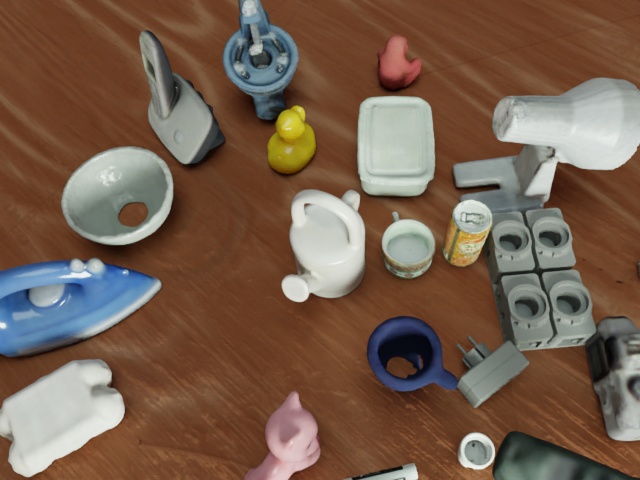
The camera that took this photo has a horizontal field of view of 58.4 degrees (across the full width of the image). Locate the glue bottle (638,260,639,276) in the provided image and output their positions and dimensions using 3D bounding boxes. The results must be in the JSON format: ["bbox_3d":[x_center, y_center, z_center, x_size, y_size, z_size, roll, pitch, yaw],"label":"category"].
[{"bbox_3d":[0.480,0.007,0.734,0.078,0.173,0.037,3,63,6],"label":"glue bottle"}]

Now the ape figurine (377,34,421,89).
[{"bbox_3d":[0.129,-0.307,0.966,0.077,0.092,0.076,38,71,21],"label":"ape figurine"}]

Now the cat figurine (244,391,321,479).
[{"bbox_3d":[-0.044,0.250,0.676,0.067,0.118,0.128,28,68,17],"label":"cat figurine"}]

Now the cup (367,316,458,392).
[{"bbox_3d":[0.117,0.160,0.725,0.117,0.095,0.092,30,69,18],"label":"cup"}]

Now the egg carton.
[{"bbox_3d":[-0.332,0.224,0.737,0.150,0.069,0.107,-31,65,-12],"label":"egg carton"}]

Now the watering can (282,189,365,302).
[{"bbox_3d":[0.009,0.003,0.756,0.101,0.194,0.173,3,63,6],"label":"watering can"}]

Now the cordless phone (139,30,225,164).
[{"bbox_3d":[-0.228,-0.222,0.894,0.094,0.185,0.147,-37,66,-14],"label":"cordless phone"}]

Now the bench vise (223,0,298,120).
[{"bbox_3d":[-0.114,-0.330,0.923,0.121,0.220,0.207,-27,64,-9],"label":"bench vise"}]

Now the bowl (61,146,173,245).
[{"bbox_3d":[-0.297,-0.056,0.876,0.167,0.075,0.167,-2,63,3],"label":"bowl"}]

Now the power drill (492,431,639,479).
[{"bbox_3d":[0.285,0.278,0.588,0.229,0.208,0.076,23,67,15],"label":"power drill"}]

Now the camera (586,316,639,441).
[{"bbox_3d":[0.416,0.163,0.699,0.136,0.101,0.143,-2,63,3],"label":"camera"}]

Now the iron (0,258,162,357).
[{"bbox_3d":[-0.363,0.067,0.780,0.258,0.141,0.118,-16,63,-4],"label":"iron"}]

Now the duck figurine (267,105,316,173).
[{"bbox_3d":[-0.048,-0.165,0.908,0.077,0.086,0.105,18,65,13],"label":"duck figurine"}]

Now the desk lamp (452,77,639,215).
[{"bbox_3d":[0.305,-0.125,0.791,0.203,0.214,0.118,-8,62,0],"label":"desk lamp"}]
